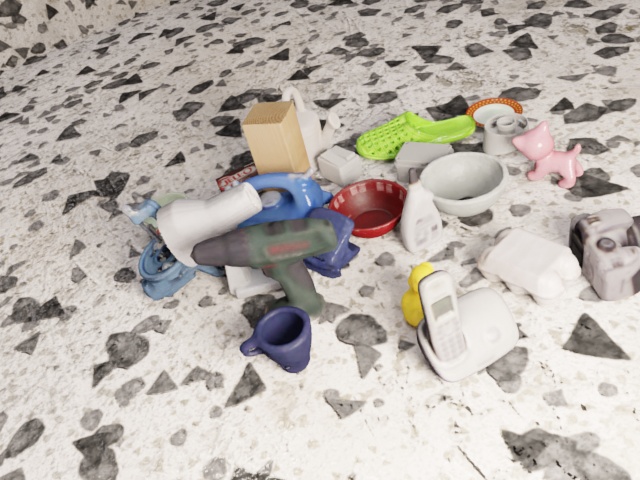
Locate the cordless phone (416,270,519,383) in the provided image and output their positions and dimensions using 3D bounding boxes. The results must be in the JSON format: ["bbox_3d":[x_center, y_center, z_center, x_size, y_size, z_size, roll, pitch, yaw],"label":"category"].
[{"bbox_3d":[0.207,0.104,0.823,0.148,0.185,0.094,-28,41,-14],"label":"cordless phone"}]

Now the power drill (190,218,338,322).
[{"bbox_3d":[-0.074,0.055,0.954,0.229,0.209,0.075,-20,40,-4],"label":"power drill"}]

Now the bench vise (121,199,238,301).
[{"bbox_3d":[-0.270,-0.009,1.084,0.208,0.220,0.121,-39,45,-25],"label":"bench vise"}]

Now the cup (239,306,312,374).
[{"bbox_3d":[-0.061,0.172,0.904,0.118,0.095,0.091,-23,41,-8],"label":"cup"}]

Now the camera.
[{"bbox_3d":[0.484,0.005,0.909,0.136,0.101,0.143,-13,40,4],"label":"camera"}]

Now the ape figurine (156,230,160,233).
[{"bbox_3d":[-0.308,0.007,1.177,0.076,0.092,0.077,-32,42,-18],"label":"ape figurine"}]

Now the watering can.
[{"bbox_3d":[-0.040,-0.260,1.313,0.172,0.194,0.101,-13,40,4],"label":"watering can"}]

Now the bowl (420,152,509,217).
[{"bbox_3d":[0.280,-0.097,1.114,0.167,0.075,0.167,-9,41,8],"label":"bowl"}]

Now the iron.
[{"bbox_3d":[-0.109,-0.080,1.172,0.257,0.142,0.118,-4,42,14],"label":"iron"}]

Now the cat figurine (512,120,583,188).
[{"bbox_3d":[0.443,-0.173,1.113,0.127,0.118,0.067,18,51,34],"label":"cat figurine"}]

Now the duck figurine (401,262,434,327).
[{"bbox_3d":[0.168,0.083,0.937,0.077,0.086,0.104,3,44,21],"label":"duck figurine"}]

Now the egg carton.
[{"bbox_3d":[0.341,0.042,0.939,0.107,0.069,0.149,-40,45,-25],"label":"egg carton"}]

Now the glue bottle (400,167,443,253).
[{"bbox_3d":[0.176,-0.058,1.028,0.078,0.173,0.037,-27,41,-12],"label":"glue bottle"}]

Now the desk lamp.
[{"bbox_3d":[-0.164,-0.001,1.043,0.203,0.214,0.117,-15,40,2],"label":"desk lamp"}]

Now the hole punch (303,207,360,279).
[{"bbox_3d":[0.010,0.004,1.076,0.108,0.091,0.101,22,53,36],"label":"hole punch"}]
